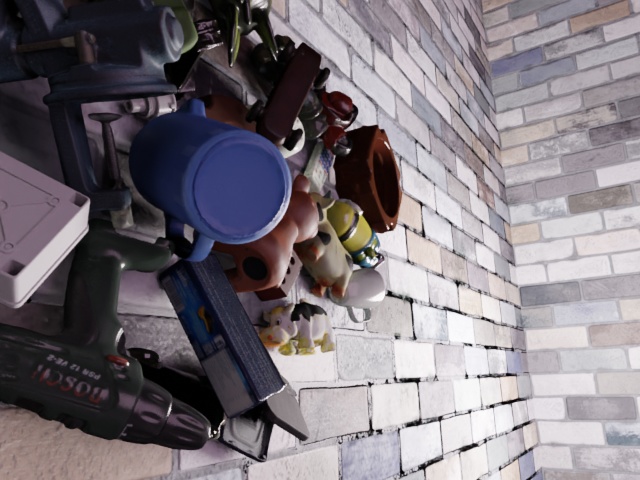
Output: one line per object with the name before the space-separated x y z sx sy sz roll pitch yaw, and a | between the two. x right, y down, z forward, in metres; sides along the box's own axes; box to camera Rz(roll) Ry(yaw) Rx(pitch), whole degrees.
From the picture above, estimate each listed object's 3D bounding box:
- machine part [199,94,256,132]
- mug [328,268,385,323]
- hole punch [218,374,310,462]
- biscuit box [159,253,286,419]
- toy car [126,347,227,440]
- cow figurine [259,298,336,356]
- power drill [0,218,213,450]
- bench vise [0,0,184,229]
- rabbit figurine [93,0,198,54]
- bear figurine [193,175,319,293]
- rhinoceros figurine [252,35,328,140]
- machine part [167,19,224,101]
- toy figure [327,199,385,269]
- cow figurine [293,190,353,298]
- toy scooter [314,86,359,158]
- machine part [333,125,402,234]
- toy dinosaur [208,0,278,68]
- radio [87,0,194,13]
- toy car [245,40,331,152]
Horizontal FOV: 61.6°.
machine part | -0.140 -0.128 0.798 0.179 0.056 0.179 29 55 -54
mug | 0.065 0.108 1.052 0.107 0.081 0.109 4 83 -47
hole punch | -0.087 0.238 0.757 0.142 0.092 0.116 45 13 -39
biscuit box | -0.125 0.114 0.675 0.202 0.059 0.063 61 27 11
toy car | -0.180 0.184 0.632 0.201 0.056 0.073 43 40 -47
cow figurine | -0.039 0.135 0.870 0.167 0.068 0.098 28 52 -57
power drill | -0.205 0.093 0.547 0.232 0.086 0.207 21 58 -26
bench vise | -0.233 -0.126 0.511 0.129 0.224 0.240 -118 -159 -75
rabbit figurine | -0.238 -0.243 0.600 0.159 0.170 0.121 -137 -155 -68
bear figurine | -0.080 -0.013 0.790 0.196 0.132 0.120 -66 151 -54
rhinoceros figurine | -0.053 -0.264 0.948 0.073 0.112 0.190 -42 105 -21
machine part | -0.172 -0.242 0.709 0.039 0.139 0.084 1 81 -34
toy figure | 0.069 -0.005 1.084 0.180 0.082 0.089 58 35 -36
cow figurine | -0.002 -0.003 0.962 0.194 0.086 0.127 58 43 -28
toy scooter | 0.010 -0.252 1.070 0.135 0.075 0.184 33 39 -22
machine part | 0.106 -0.128 1.162 0.201 0.087 0.200 -73 146 -44
toy dinosaur | -0.111 -0.349 0.748 0.471 0.105 0.198 -89 165 -78
radio | -0.259 -0.359 0.655 0.229 0.073 0.131 -1 81 -59
toy car | -0.049 -0.230 0.851 0.089 0.053 0.202 29 61 -18
